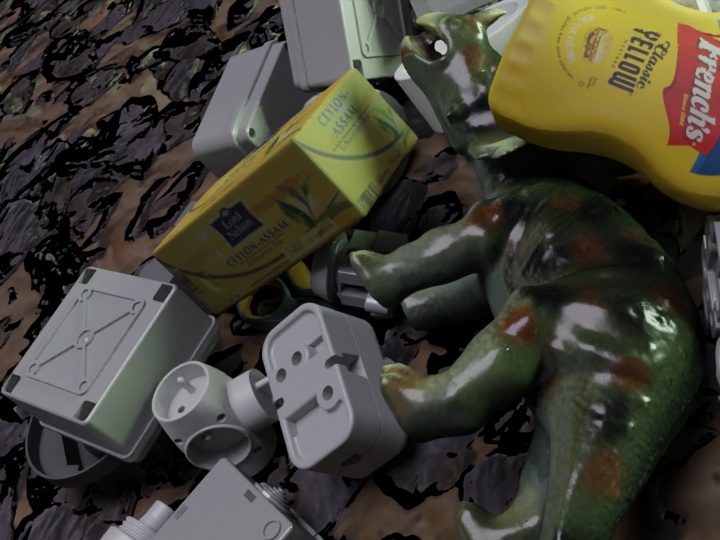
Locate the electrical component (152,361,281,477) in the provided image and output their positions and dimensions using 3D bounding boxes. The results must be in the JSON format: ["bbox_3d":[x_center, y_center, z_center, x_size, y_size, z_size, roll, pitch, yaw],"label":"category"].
[{"bbox_3d":[-0.076,0.088,0.680,0.079,0.077,0.044,-30,41,13],"label":"electrical component"}]

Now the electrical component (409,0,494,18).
[{"bbox_3d":[0.067,-0.235,0.832,0.057,0.078,0.113,-22,13,18],"label":"electrical component"}]

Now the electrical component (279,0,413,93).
[{"bbox_3d":[-0.009,-0.197,0.832,0.056,0.108,0.109,-5,9,32],"label":"electrical component"}]

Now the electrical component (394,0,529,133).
[{"bbox_3d":[0.086,-0.139,0.764,0.108,0.060,0.108,-29,19,11],"label":"electrical component"}]

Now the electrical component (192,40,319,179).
[{"bbox_3d":[-0.076,-0.120,0.870,0.057,0.078,0.113,-10,49,36],"label":"electrical component"}]

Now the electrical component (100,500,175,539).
[{"bbox_3d":[-0.141,0.175,0.679,0.048,0.048,0.062,12,56,44],"label":"electrical component"}]

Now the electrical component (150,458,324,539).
[{"bbox_3d":[-0.075,0.169,0.627,0.099,0.048,0.100,-49,40,-9],"label":"electrical component"}]

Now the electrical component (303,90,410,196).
[{"bbox_3d":[-0.006,-0.093,0.789,0.051,0.080,0.080,18,67,51],"label":"electrical component"}]

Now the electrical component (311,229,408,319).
[{"bbox_3d":[0.000,0.000,0.711,0.055,0.048,0.066,9,47,14],"label":"electrical component"}]

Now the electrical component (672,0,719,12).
[{"bbox_3d":[0.223,-0.195,0.678,0.060,0.105,0.186,-2,53,37],"label":"electrical component"}]

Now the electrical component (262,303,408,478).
[{"bbox_3d":[-0.012,0.073,0.642,0.054,0.059,0.095,-40,51,27],"label":"electrical component"}]

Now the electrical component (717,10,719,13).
[{"bbox_3d":[0.212,-0.093,0.602,0.059,0.095,0.053,-40,40,1],"label":"electrical component"}]

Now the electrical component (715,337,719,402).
[{"bbox_3d":[0.209,0.047,0.519,0.078,0.040,0.040,-13,47,30],"label":"electrical component"}]

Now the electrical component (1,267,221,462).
[{"bbox_3d":[-0.165,0.060,0.715,0.109,0.056,0.108,9,60,43],"label":"electrical component"}]

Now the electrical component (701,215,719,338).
[{"bbox_3d":[0.206,0.002,0.541,0.057,0.078,0.058,-4,61,11],"label":"electrical component"}]
